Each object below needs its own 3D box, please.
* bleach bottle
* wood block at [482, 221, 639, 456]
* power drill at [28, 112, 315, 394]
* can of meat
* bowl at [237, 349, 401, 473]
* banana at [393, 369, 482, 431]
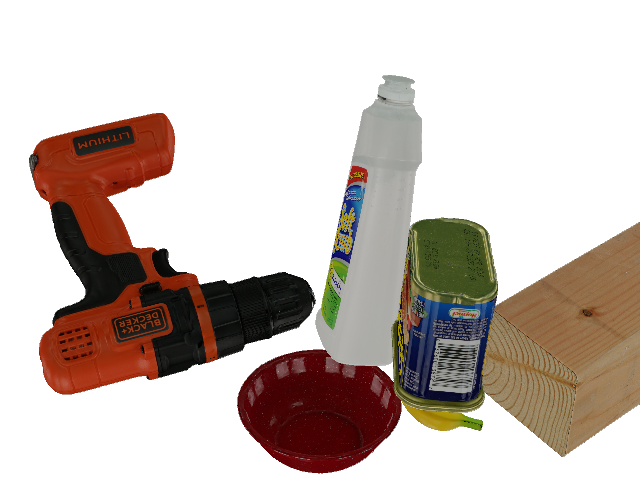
[{"bbox_3d":[0.048,-0.021,0.940,0.068,0.251,0.102,4,20,-11],"label":"bleach bottle"},{"bbox_3d":[0.232,0.063,0.822,0.205,0.090,0.091,-26,44,-26],"label":"wood block"},{"bbox_3d":[-0.114,0.003,0.736,0.184,0.188,0.057,-14,-30,-14],"label":"power drill"},{"bbox_3d":[0.078,0.044,0.675,0.057,0.084,0.102,5,30,0],"label":"can of meat"},{"bbox_3d":[-0.001,0.179,1.060,0.162,0.055,0.162,0,33,0],"label":"bowl"},{"bbox_3d":[0.121,0.172,1.251,0.069,0.037,0.198,9,21,-20],"label":"banana"}]
